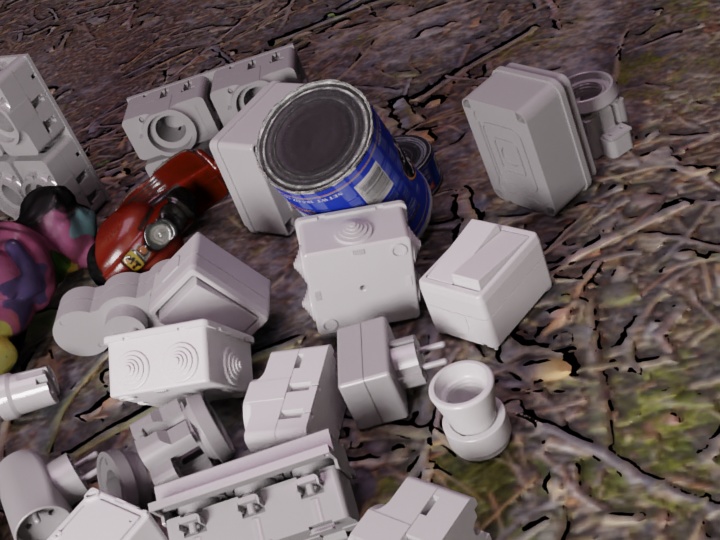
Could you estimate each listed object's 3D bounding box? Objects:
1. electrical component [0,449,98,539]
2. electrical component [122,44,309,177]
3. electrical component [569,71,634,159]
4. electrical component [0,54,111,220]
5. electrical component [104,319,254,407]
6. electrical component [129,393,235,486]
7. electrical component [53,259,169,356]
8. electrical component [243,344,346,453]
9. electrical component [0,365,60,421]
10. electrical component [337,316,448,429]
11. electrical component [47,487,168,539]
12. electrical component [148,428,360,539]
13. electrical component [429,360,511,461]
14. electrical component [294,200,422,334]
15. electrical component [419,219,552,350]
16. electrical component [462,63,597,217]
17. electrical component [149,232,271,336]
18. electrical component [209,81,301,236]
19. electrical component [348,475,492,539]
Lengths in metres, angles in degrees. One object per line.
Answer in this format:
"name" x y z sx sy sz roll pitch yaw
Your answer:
"electrical component" -0.230 0.164 0.811 0.079 0.043 0.077 -31 36 -13
"electrical component" -0.139 -0.148 1.117 0.186 0.105 0.060 -16 36 10
"electrical component" 0.205 -0.139 0.957 0.058 0.057 0.078 -33 36 -14
"electrical component" -0.363 -0.131 1.149 0.105 0.186 0.060 3 42 32
"electrical component" -0.137 0.075 0.833 0.100 0.100 0.048 -11 74 17
"electrical component" -0.129 0.127 0.792 0.057 0.058 0.078 -30 35 -6
"electrical component" -0.205 0.043 0.948 0.138 0.052 0.073 -17 36 8
"electrical component" -0.048 0.103 0.783 0.056 0.050 0.089 -9 37 19
"electrical component" -0.287 0.105 0.926 0.046 0.040 0.040 -16 35 -1
"electrical component" 0.027 0.070 0.788 0.077 0.047 0.065 -16 36 10
"electrical component" -0.176 0.205 0.712 0.062 0.061 0.096 10 47 38
"electrical component" -0.065 0.157 0.705 0.121 0.078 0.063 -19 64 5
"electrical component" 0.075 0.095 0.722 0.045 0.055 0.045 -15 36 11
"electrical component" 0.000 0.000 0.850 0.100 0.099 0.048 -10 39 0
"electrical component" 0.100 0.003 0.824 0.062 0.061 0.096 16 50 42
"electrical component" 0.144 -0.111 0.905 0.057 0.113 0.078 -41 39 -19
"electrical component" -0.118 0.028 0.891 0.062 0.096 0.061 -42 28 25
"electrical component" -0.077 -0.107 1.027 0.056 0.108 0.108 9 46 34
"electrical component" 0.029 0.175 0.646 0.056 0.050 0.089 12 48 39
